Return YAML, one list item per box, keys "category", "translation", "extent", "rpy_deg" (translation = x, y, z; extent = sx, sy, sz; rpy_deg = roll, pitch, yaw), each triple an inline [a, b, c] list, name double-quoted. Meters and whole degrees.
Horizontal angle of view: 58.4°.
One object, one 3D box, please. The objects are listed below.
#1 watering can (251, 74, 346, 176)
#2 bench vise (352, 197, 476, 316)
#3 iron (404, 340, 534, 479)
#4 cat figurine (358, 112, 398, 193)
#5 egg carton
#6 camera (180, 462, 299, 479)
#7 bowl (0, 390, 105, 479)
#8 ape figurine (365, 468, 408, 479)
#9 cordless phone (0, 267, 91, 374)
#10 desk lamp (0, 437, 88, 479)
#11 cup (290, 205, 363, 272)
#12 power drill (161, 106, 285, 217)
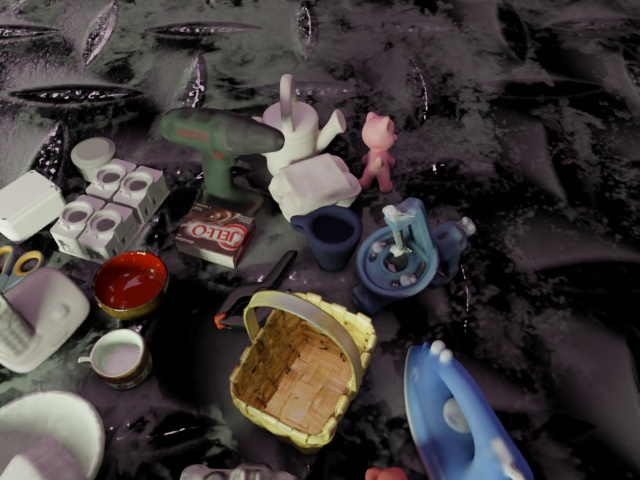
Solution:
- category: "watering can"
  translation: [-0.044, -0.207, 1.025]
  extent: [0.173, 0.194, 0.100]
  rpy_deg: [-14, 52, -10]
- category: "bench vise"
  translation: [0.136, -0.003, 0.841]
  extent: [0.121, 0.220, 0.208]
  rpy_deg: [34, 59, 25]
- category: "iron"
  translation: [0.175, 0.213, 0.716]
  extent: [0.119, 0.141, 0.257]
  rpy_deg: [-16, 53, -12]
- category: "cat figurine"
  translation: [0.107, -0.170, 1.043]
  extent: [0.067, 0.118, 0.128]
  rpy_deg: [4, 51, 4]
- category: "egg carton"
  translation: [-0.009, -0.091, 1.011]
  extent: [0.150, 0.069, 0.107]
  rpy_deg: [-21, 54, -16]
- category: "camera"
  translation: [-0.096, 0.331, 0.648]
  extent: [0.143, 0.101, 0.137]
  rpy_deg: [1, 51, 2]
- category: "bowl"
  translation: [-0.343, 0.277, 0.711]
  extent: [0.167, 0.075, 0.167]
  rpy_deg: [0, 51, 0]
- category: "ape figurine"
  translation: [0.085, 0.299, 0.678]
  extent: [0.076, 0.092, 0.077]
  rpy_deg: [-32, 57, -23]
- category: "cordless phone"
  translation: [-0.417, 0.084, 0.796]
  extent: [0.094, 0.185, 0.148]
  rpy_deg: [23, 55, 18]
- category: "desk lamp"
  translation: [-0.309, 0.325, 0.581]
  extent: [0.117, 0.214, 0.204]
  rpy_deg: [34, 59, 25]
- category: "cup"
  translation: [0.008, 0.003, 0.917]
  extent: [0.117, 0.095, 0.092]
  rpy_deg: [13, 52, 11]
- category: "power drill"
  translation: [-0.153, -0.131, 0.954]
  extent: [0.229, 0.208, 0.076]
  rpy_deg: [21, 54, 17]
